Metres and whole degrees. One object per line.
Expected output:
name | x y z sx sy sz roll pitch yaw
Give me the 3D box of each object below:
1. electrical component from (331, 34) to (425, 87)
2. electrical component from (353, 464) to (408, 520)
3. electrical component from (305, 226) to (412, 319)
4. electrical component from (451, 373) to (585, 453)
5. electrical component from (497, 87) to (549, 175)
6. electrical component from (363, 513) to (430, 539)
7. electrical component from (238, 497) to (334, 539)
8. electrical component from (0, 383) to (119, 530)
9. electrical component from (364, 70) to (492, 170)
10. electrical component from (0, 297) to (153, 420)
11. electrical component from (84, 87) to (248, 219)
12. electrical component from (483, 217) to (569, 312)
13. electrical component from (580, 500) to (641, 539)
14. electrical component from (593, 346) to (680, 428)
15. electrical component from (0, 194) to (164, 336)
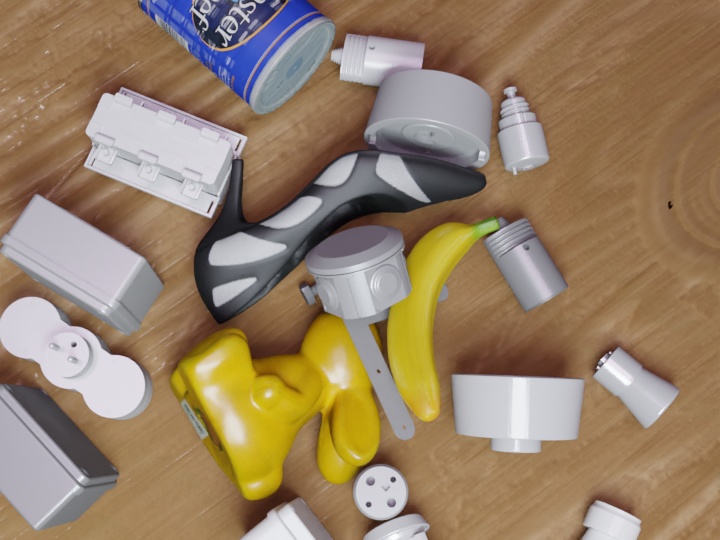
electrical component | 0.015 -0.186 0.959 0.081 0.043 0.043 8 79 1
electrical component | 0.017 0.182 0.883 0.045 0.055 0.045 0 79 0
electrical component | 0.000 0.000 0.859 0.080 0.080 0.051 -18 111 -4
electrical component | 0.127 0.116 0.873 0.108 0.108 0.060 2 85 0
electrical component | 0.141 -0.123 0.949 0.040 0.040 0.078 -11 80 -2
electrical component | 0.037 0.233 0.865 0.058 0.078 0.057 -22 64 -4
electrical component | -0.052 0.226 0.845 0.057 0.113 0.078 -38 82 -4
electrical component | -0.258 0.148 0.861 0.056 0.108 0.108 -44 83 -5
electrical component | 0.062 -0.132 0.919 0.108 0.108 0.060 11 73 2
electrical component | -0.239 0.072 0.892 0.138 0.073 0.052 34 81 6
electrical component | -0.170 -0.106 0.932 0.121 0.063 0.078 22 80 4
electrical component | 0.140 -0.009 0.926 0.043 0.043 0.081 -29 81 -6
electrical component | 0.201 0.223 0.882 0.045 0.045 0.055 25 80 4
electrical component | 0.230 0.096 0.909 0.065 0.044 0.044 41 82 11
electrical component | -0.227 -0.002 0.889 0.109 0.108 0.056 30 78 5
